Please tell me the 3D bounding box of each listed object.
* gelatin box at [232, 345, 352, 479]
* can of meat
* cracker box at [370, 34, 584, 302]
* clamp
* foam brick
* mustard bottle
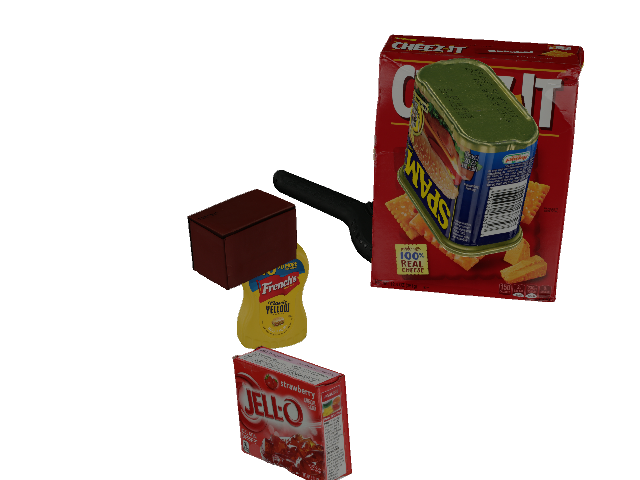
[{"bbox_3d":[-0.021,0.118,0.727,0.030,0.073,0.089,-18,21,-41],"label":"gelatin box"},{"bbox_3d":[0.092,-0.054,0.674,0.057,0.084,0.102,-10,42,-17],"label":"can of meat"},{"bbox_3d":[0.129,-0.059,0.910,0.164,0.214,0.072,6,24,10],"label":"cracker box"},{"bbox_3d":[0.052,-0.028,1.205,0.164,0.210,0.036,-14,-38,-24],"label":"clamp"},{"bbox_3d":[-0.065,-0.003,0.900,0.078,0.051,0.053,-24,34,-34],"label":"foam brick"},{"bbox_3d":[-0.064,0.052,1.452,0.096,0.192,0.058,-5,24,-17],"label":"mustard bottle"}]
